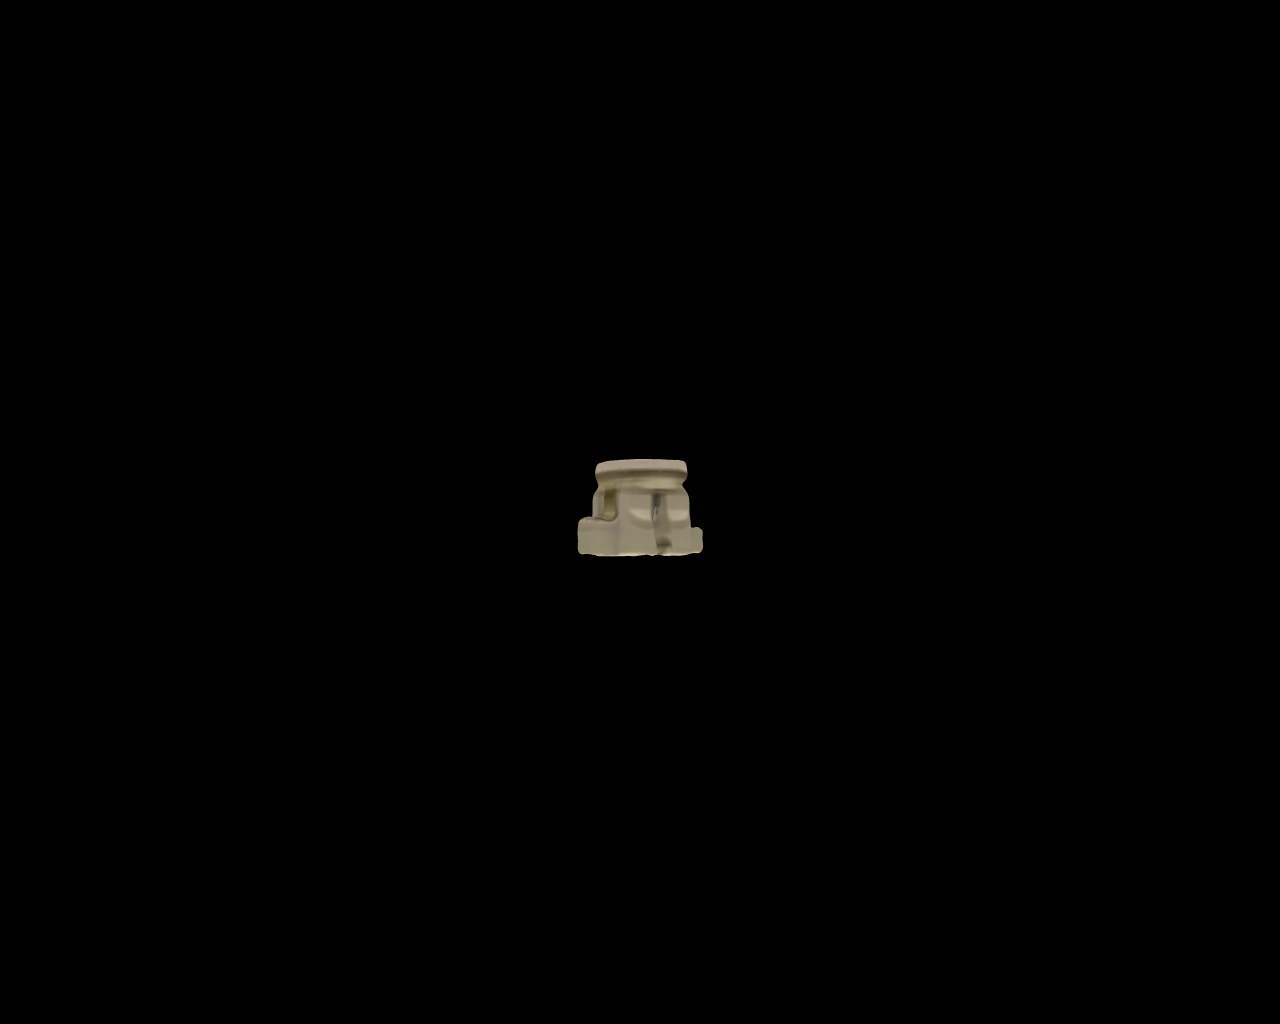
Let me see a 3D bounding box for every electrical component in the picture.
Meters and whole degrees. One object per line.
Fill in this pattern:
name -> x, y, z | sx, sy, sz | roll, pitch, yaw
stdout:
electrical component -> 0.001, -0.003, 0.650 | 0.078, 0.057, 0.058 | 2, -4, -31
